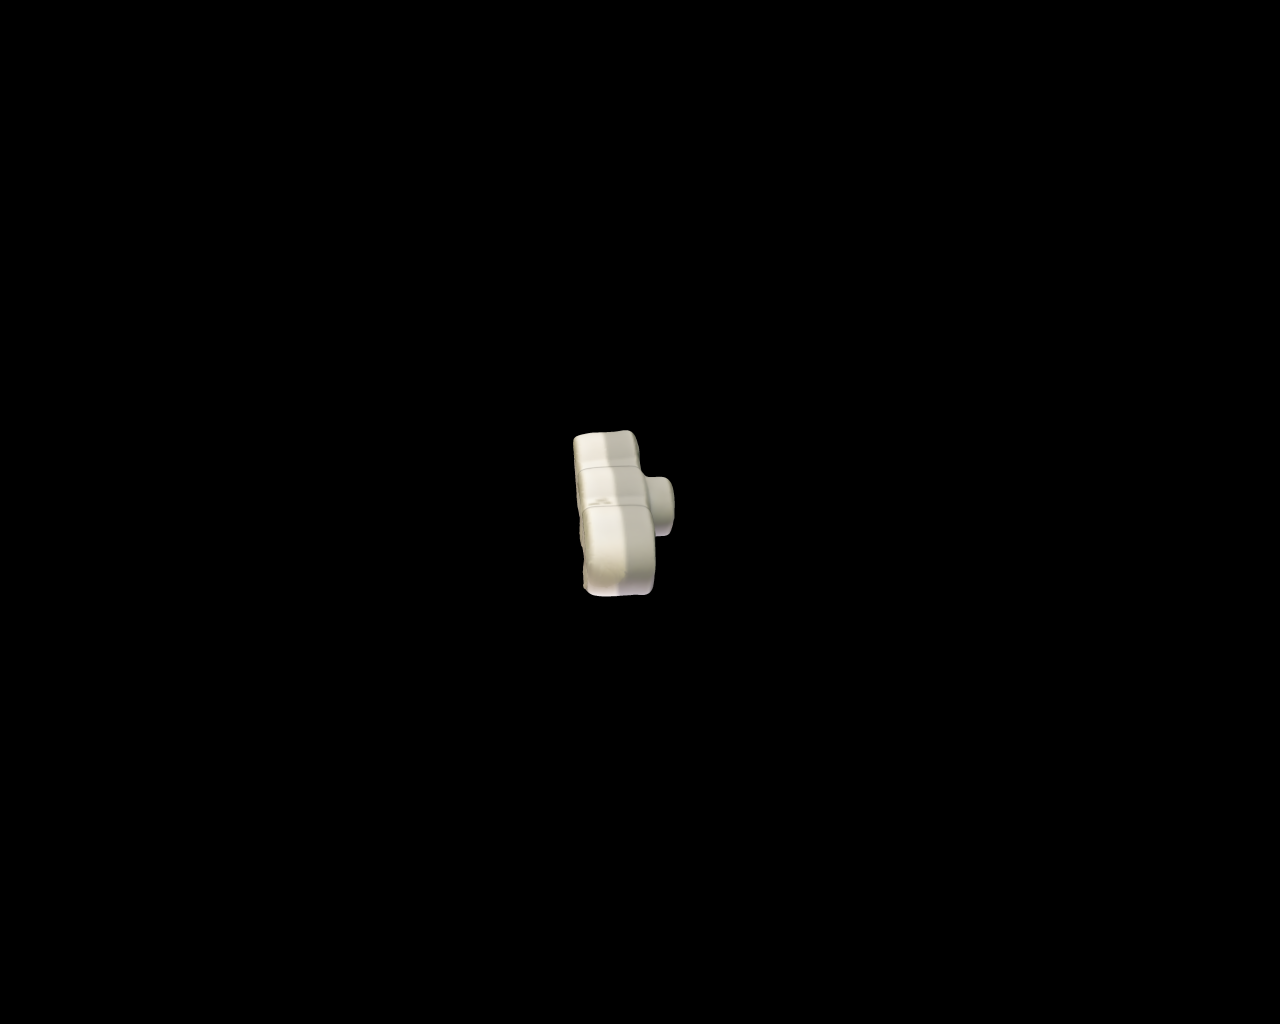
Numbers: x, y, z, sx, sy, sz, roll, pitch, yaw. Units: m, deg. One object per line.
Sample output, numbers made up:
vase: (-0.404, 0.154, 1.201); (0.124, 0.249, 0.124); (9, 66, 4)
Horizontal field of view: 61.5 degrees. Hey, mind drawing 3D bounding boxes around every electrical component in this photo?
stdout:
electrical component: (0.001, -0.003, 0.650); (0.074, 0.052, 0.138); (-3, 34, -5)
